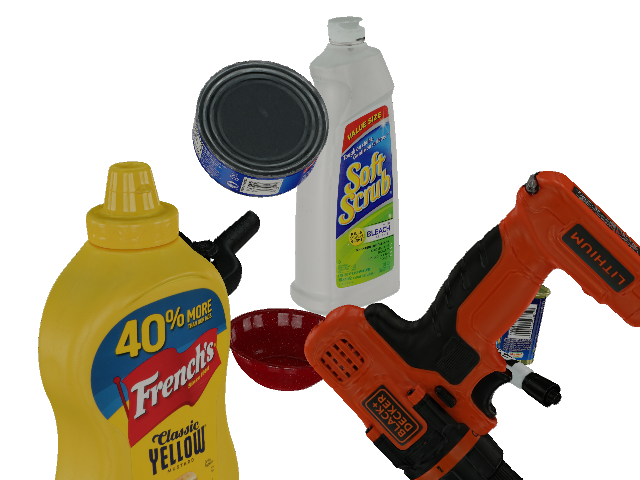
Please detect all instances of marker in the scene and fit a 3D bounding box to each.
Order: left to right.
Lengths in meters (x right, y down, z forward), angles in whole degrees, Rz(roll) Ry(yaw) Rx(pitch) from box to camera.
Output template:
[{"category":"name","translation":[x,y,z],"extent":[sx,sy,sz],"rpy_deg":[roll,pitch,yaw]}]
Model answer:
[{"category":"marker","translation":[0.134,0.092,0.809],"extent":[0.020,0.020,0.121],"rpy_deg":[0,22,-39]}]

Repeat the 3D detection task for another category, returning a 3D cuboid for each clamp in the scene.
[{"category":"clamp","translation":[-0.111,0.016,1.098],"extent":[0.120,0.039,0.171],"rpy_deg":[-11,36,-8]}]

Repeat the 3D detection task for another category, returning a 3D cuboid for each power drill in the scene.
[{"category":"power drill","translation":[0.109,0.068,0.602],"extent":[0.188,0.184,0.057],"rpy_deg":[-45,-2,16]}]

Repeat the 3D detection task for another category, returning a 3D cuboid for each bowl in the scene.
[{"category":"bowl","translation":[-0.044,0.146,1.363],"extent":[0.162,0.055,0.162],"rpy_deg":[4,23,-2]}]

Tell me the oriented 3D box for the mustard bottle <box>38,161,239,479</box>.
[{"category":"mustard bottle","translation":[-0.083,0.059,0.495],"extent":[0.058,0.192,0.096],"rpy_deg":[14,22,42]}]

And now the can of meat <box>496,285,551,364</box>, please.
[{"category":"can of meat","translation":[0.202,0.080,1.175],"extent":[0.057,0.084,0.102],"rpy_deg":[3,15,-20]}]

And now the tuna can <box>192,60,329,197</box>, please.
[{"category":"tuna can","translation":[-0.040,-0.072,0.691],"extent":[0.086,0.086,0.034],"rpy_deg":[0,-24,-13]}]

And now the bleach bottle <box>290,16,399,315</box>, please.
[{"category":"bleach bottle","translation":[0.019,-0.067,0.936],"extent":[0.102,0.251,0.068],"rpy_deg":[-16,24,-31]}]
